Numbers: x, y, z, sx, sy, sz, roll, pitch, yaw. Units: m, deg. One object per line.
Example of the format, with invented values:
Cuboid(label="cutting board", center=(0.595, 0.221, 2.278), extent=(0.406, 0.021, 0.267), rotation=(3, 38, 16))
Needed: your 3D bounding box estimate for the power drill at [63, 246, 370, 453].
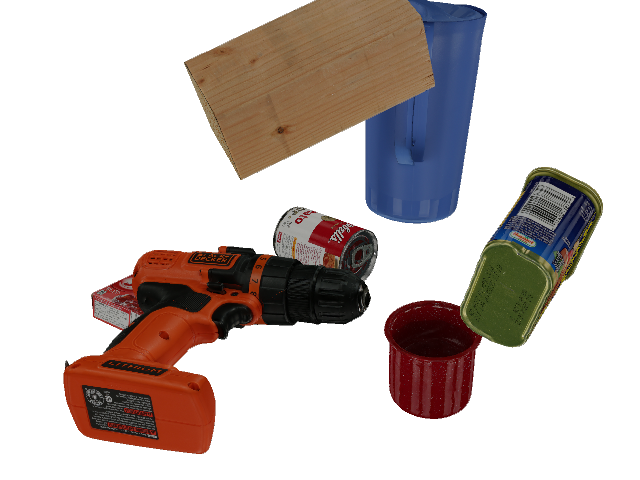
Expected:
Cuboid(label="power drill", center=(-0.074, 0.068, 0.737), extent=(0.185, 0.057, 0.187), rotation=(3, 27, 20))

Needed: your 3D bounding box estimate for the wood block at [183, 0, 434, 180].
Cuboid(label="wood block", center=(-0.008, -0.155, 0.998), extent=(0.206, 0.090, 0.091), rotation=(-26, -40, -6))

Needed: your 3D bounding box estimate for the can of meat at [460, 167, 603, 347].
Cuboid(label="can of meat", center=(0.144, 0.014, 0.739), extent=(0.057, 0.102, 0.083), rotation=(29, 51, 15))

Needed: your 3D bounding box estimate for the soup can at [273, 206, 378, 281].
Cuboid(label="soup can", center=(0.005, 0.006, 1.213), extent=(0.102, 0.068, 0.068), rotation=(21, 12, 35))

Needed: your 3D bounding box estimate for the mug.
Cuboid(label="mug", center=(0.116, 0.113, 1.041), extent=(0.093, 0.081, 0.117), rotation=(26, 42, 35))

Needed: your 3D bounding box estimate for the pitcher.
Cuboid(label="pitcher", center=(0.108, -0.144, 1.202), extent=(0.149, 0.243, 0.145), rotation=(-12, 26, -30))

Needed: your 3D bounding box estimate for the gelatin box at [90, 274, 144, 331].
Cuboid(label="gelatin box", center=(-0.164, 0.062, 1.027), extent=(0.089, 0.030, 0.073), rotation=(20, 29, 29))
